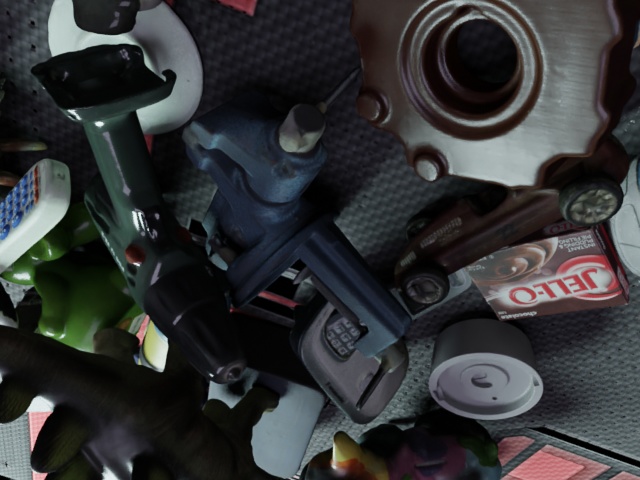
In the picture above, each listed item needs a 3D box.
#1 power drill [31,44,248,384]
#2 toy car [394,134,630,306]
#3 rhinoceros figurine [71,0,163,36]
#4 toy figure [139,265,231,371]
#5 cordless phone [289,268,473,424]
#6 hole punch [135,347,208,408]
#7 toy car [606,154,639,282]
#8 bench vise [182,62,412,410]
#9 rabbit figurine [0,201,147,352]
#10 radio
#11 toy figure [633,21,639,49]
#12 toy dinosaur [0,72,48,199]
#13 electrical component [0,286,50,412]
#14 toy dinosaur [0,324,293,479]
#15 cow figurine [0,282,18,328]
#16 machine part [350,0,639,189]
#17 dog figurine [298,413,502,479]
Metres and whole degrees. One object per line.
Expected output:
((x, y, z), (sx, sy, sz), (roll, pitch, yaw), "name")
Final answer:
((-0.126, -0.027, 0.400), (0.086, 0.232, 0.207), (-30, 138, -21), "power drill")
((0.133, -0.019, 0.419), (0.202, 0.089, 0.053), (-32, 119, 33), "toy car")
((-0.141, -0.218, 0.307), (0.073, 0.112, 0.190), (16, 121, 21), "rhinoceros figurine")
((-0.147, 0.091, 0.572), (0.082, 0.089, 0.180), (32, 131, -5), "toy figure")
((0.076, 0.089, 0.535), (0.184, 0.089, 0.146), (-29, 119, 13), "cordless phone")
((-0.207, 0.205, 0.684), (0.116, 0.092, 0.142), (4, 127, 5), "hole punch")
((0.266, -0.014, 0.388), (0.103, 0.109, 0.161), (-13, 121, 52), "toy car")
((-0.007, 0.004, 0.429), (0.240, 0.129, 0.223), (47, 135, 3), "bench vise")
((-0.264, 0.037, 0.541), (0.170, 0.121, 0.159), (35, 126, 2), "rabbit figurine")
((-0.068, 0.200, 0.658), (0.131, 0.073, 0.229), (14, 132, -1), "radio")
((0.168, -0.155, 0.320), (0.064, 0.058, 0.154), (-16, 129, -16), "toy figure")
((-0.352, -0.174, 0.387), (0.192, 0.131, 0.404), (-8, 124, 3), "toy dinosaur")
((-0.310, 0.130, 0.624), (0.058, 0.115, 0.134), (-4, 127, 18), "electrical component")
((-0.141, 0.157, 0.440), (0.105, 0.199, 0.470), (-29, 129, 18), "toy dinosaur")
((-0.348, 0.054, 0.516), (0.168, 0.068, 0.098), (27, 121, 35), "cow figurine")
((0.099, -0.112, 0.327), (0.180, 0.056, 0.179), (26, 139, 25), "machine part")
((0.086, 0.246, 0.575), (0.192, 0.108, 0.219), (-17, 156, 21), "dog figurine")
